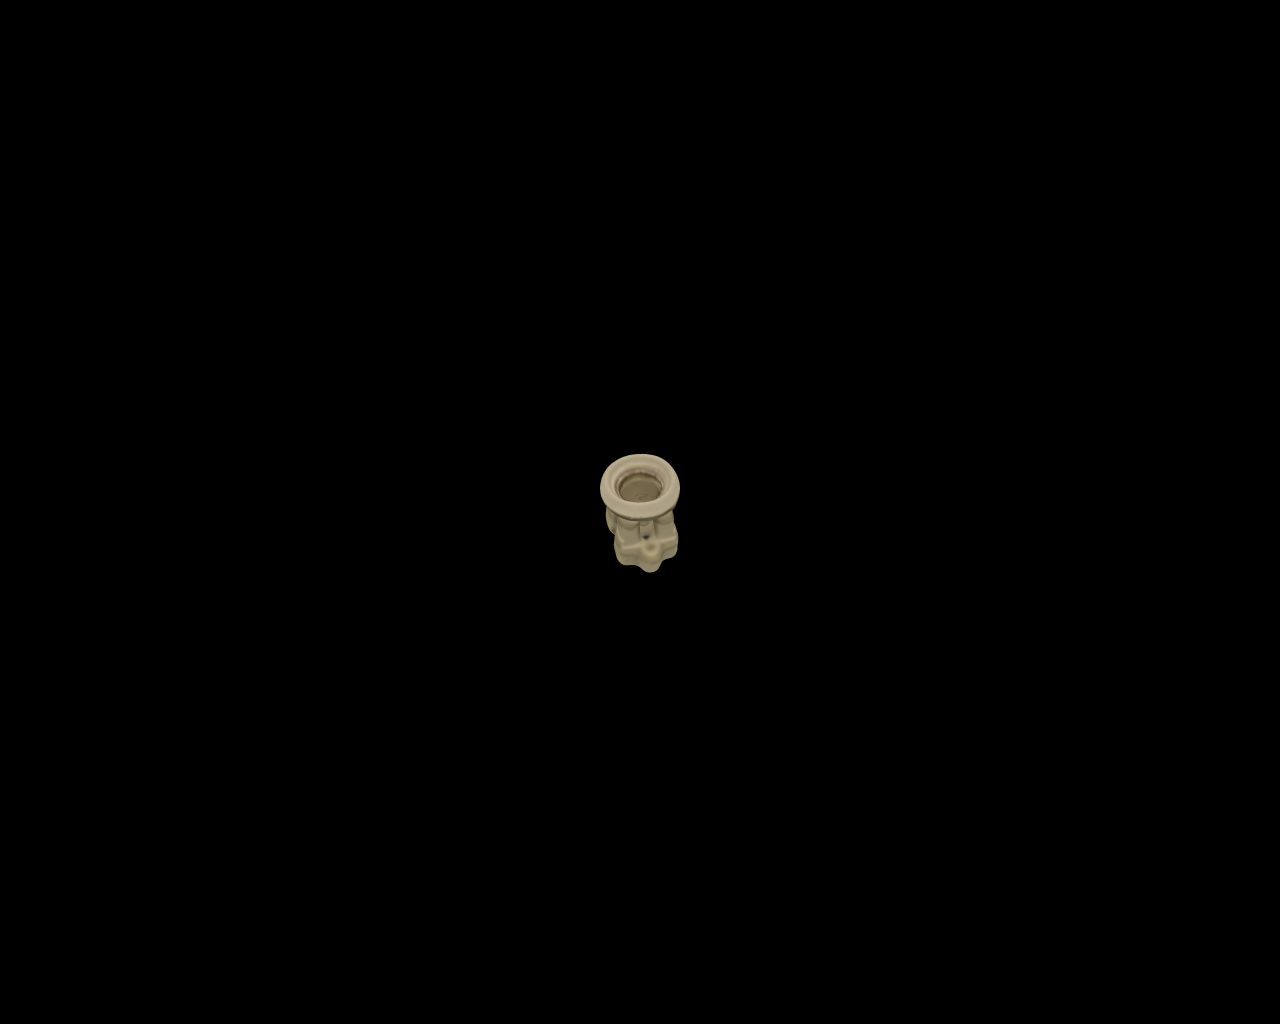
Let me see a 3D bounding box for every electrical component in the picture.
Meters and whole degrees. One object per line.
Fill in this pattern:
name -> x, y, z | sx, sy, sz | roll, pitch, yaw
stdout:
electrical component -> 0.001, -0.003, 0.650 | 0.048, 0.066, 0.055 | -11, -39, -9
